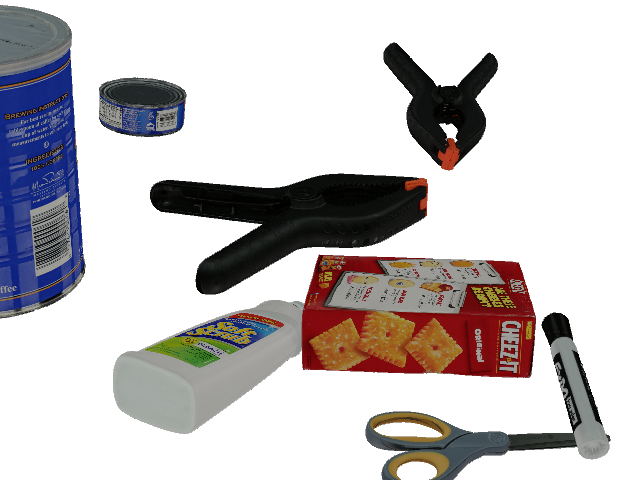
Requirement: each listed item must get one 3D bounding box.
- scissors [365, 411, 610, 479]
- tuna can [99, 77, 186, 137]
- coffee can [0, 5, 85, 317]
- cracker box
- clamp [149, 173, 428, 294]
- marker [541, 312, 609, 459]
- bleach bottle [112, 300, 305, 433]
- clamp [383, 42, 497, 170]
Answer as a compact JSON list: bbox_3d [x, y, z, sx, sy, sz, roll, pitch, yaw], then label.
[{"bbox_3d":[0.134,0.177,0.864,0.202,0.016,0.096,7,34,8],"label":"scissors"},{"bbox_3d":[-0.177,-0.133,1.062,0.086,0.034,0.086,6,25,-3],"label":"tuna can"},{"bbox_3d":[-0.181,-0.044,0.570,0.103,0.140,0.103,2,28,-1],"label":"coffee can"},{"bbox_3d":[0.095,0.073,1.052,0.214,0.072,0.164,2,17,5],"label":"cracker box"},{"bbox_3d":[-0.021,-0.022,0.803,0.209,0.036,0.165,-13,29,-23],"label":"clamp"},{"bbox_3d":[0.164,0.090,0.694,0.020,0.020,0.121,0,38,-2],"label":"marker"},{"bbox_3d":[-0.094,0.112,1.097,0.103,0.068,0.250,15,23,26],"label":"bleach bottle"},{"bbox_3d":[0.115,-0.142,1.077,0.120,0.039,0.171,7,45,6],"label":"clamp"}]
